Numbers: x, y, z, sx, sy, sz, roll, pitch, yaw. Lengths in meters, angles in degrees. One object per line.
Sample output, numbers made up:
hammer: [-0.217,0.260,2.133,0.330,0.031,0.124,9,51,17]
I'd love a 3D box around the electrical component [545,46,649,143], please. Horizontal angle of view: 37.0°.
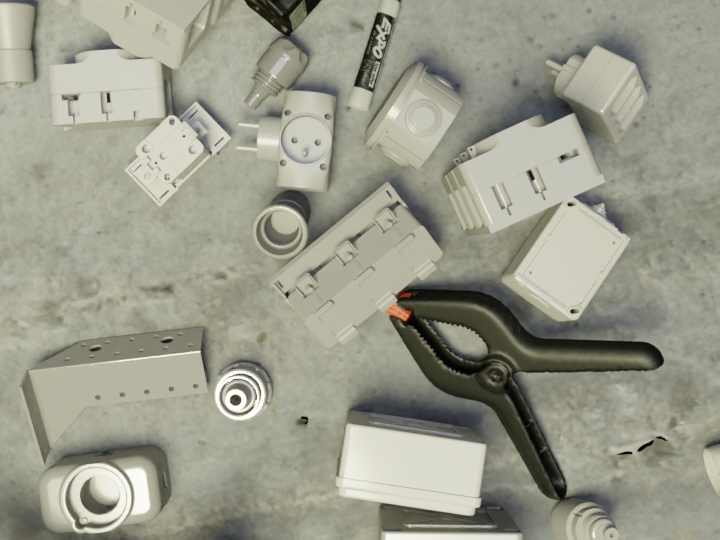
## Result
electrical component: [0.183,-0.148,0.865,0.077,0.066,0.047,35,91,28]

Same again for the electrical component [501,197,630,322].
electrical component: [0.167,-0.013,0.867,0.062,0.061,0.096,35,83,-2]

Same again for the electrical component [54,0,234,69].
electrical component: [-0.194,-0.247,0.837,0.186,0.060,0.105,30,59,0]

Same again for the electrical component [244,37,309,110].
electrical component: [-0.071,-0.157,0.875,0.035,0.035,0.061,39,93,-1]

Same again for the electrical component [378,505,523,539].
electrical component: [0.068,0.221,0.844,0.109,0.108,0.056,1,88,0]

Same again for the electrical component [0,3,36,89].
electrical component: [-0.283,-0.180,0.871,0.044,0.044,0.065,-3,95,0]

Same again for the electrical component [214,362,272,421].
electrical component: [-0.096,0.100,0.864,0.048,0.062,0.048,0,91,0]

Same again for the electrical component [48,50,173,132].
electrical component: [-0.200,-0.145,0.867,0.089,0.050,0.055,-4,91,0]

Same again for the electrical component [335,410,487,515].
electrical component: [0.038,0.148,0.843,0.109,0.108,0.056,9,88,0]

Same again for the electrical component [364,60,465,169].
electrical component: [0.042,-0.121,0.854,0.051,0.080,0.080,33,91,-6]

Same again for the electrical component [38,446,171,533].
electrical component: [-0.206,0.177,0.866,0.095,0.059,0.053,-7,91,0]

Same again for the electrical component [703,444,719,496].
electrical component: [0.330,0.172,0.876,0.077,0.043,0.079,-17,91,0]

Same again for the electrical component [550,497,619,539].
electrical component: [0.184,0.206,0.862,0.040,0.078,0.040,1,85,-14]

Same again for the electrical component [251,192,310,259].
electrical component: [-0.060,-0.039,0.861,0.044,0.065,0.044,1,108,4]

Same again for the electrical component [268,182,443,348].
electrical component: [0.000,0.000,0.856,0.121,0.063,0.078,-39,131,0]

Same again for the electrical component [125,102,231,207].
electrical component: [-0.147,-0.094,0.861,0.081,0.064,0.042,-44,92,0]

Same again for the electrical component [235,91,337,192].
electrical component: [-0.061,-0.105,0.870,0.079,0.044,0.077,5,91,-1]

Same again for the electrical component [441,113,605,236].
electrical component: [0.117,-0.072,0.818,0.089,0.150,0.061,-24,91,0]
